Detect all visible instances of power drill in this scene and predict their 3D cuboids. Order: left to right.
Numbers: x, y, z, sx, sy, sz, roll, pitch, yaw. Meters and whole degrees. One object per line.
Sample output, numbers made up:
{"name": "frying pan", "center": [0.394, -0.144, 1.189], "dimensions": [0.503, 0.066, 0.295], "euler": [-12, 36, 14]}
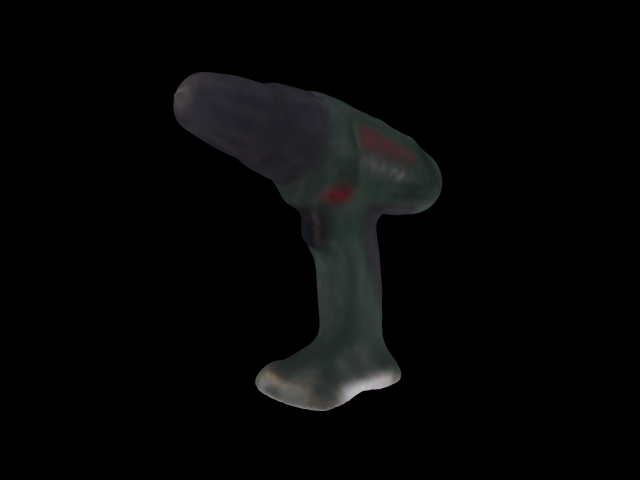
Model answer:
{"name": "power drill", "center": [0.004, 0.001, 0.400], "dimensions": [0.075, 0.208, 0.230], "euler": [6, 9, 43]}
